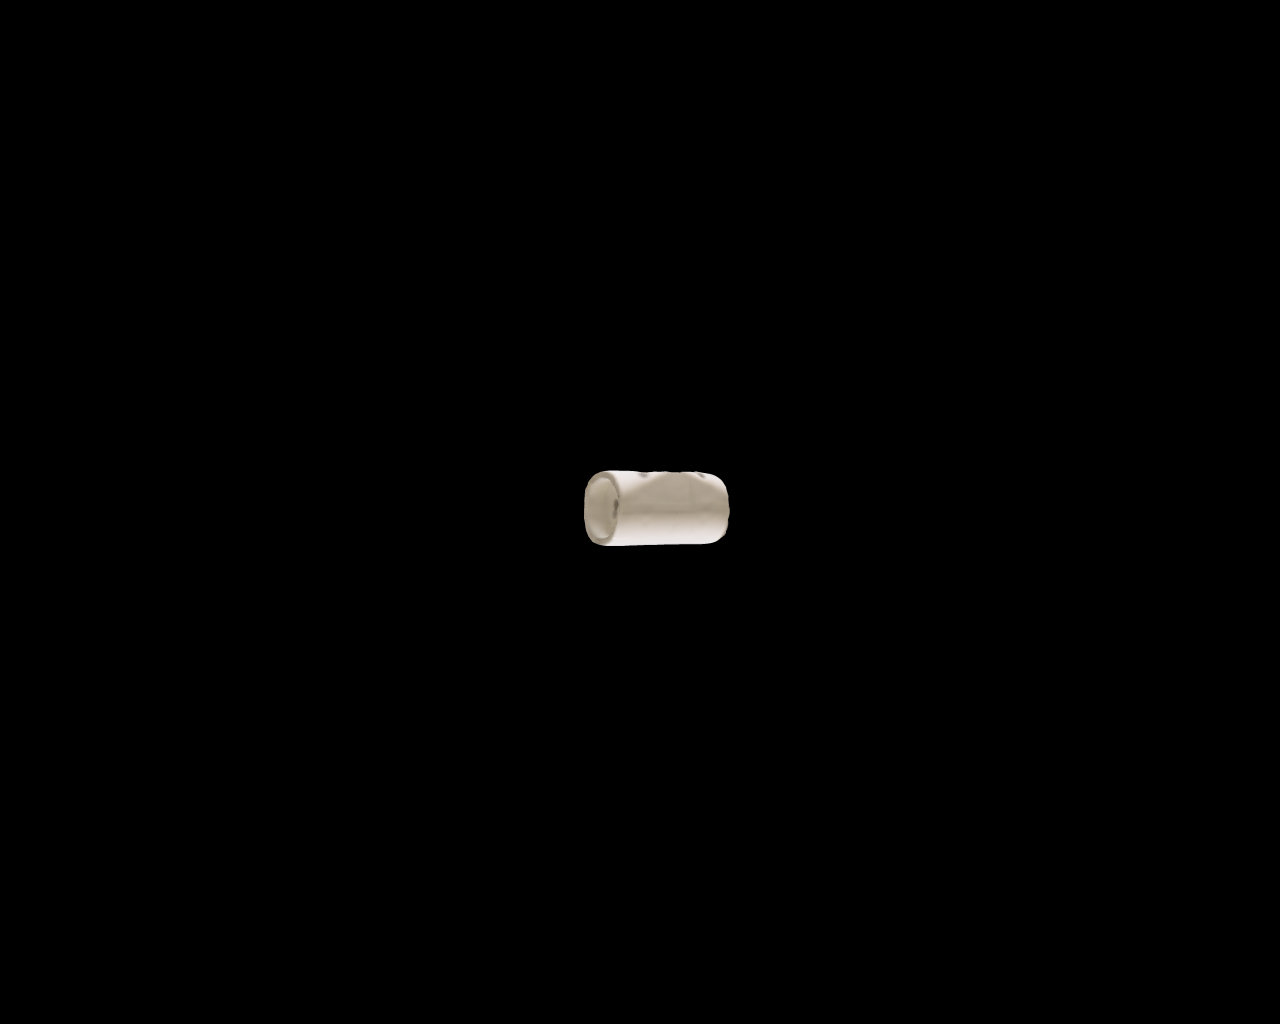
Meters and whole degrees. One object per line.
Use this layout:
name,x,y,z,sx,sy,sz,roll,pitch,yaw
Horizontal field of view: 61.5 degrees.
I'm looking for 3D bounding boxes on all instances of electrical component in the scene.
electrical component,0.001,-0.003,0.650,0.077,0.044,0.079,0,0,-32
